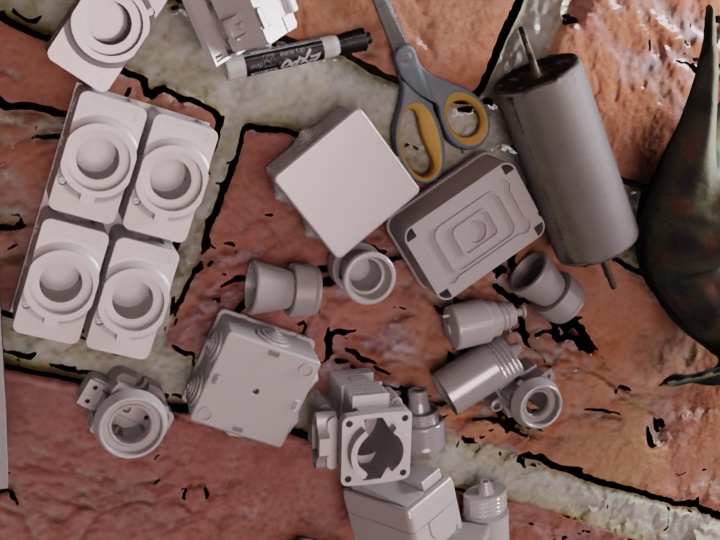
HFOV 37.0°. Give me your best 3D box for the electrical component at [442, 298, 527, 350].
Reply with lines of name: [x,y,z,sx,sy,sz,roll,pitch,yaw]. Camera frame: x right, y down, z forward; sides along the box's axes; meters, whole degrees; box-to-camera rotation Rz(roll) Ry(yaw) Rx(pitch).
electrical component: [0.109,0.044,0.948,0.078,0.040,0.040,-12,109,-15]

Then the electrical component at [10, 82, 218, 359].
electrical component: [-0.187,-0.035,0.817,0.105,0.060,0.186,15,100,-22]

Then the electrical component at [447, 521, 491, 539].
electrical component: [0.074,0.274,0.980,0.100,0.048,0.099,5,107,17]

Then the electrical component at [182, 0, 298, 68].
electrical component: [-0.099,-0.221,0.783,0.078,0.063,0.121,-46,122,-46]

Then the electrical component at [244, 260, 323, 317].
electrical component: [-0.063,0.016,0.881,0.055,0.045,0.045,4,104,-20]

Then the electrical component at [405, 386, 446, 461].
electrical component: [0.053,0.135,0.955,0.043,0.043,0.062,-10,107,-15]

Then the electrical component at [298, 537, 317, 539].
electrical component: [-0.043,0.271,0.958,0.055,0.055,0.047,23,94,-23]

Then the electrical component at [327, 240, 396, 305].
electrical component: [0.000,0.000,0.891,0.045,0.055,0.045,-5,107,-17]

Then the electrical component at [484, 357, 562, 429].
electrical component: [0.152,0.114,0.974,0.066,0.055,0.048,-31,113,-8]

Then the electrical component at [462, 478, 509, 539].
electrical component: [0.118,0.233,1.005,0.043,0.043,0.081,-8,108,-16]

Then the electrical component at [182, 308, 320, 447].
electrical component: [-0.089,0.091,0.890,0.100,0.048,0.099,21,103,-20]

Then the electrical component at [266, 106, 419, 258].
electrical component: [-0.016,-0.073,0.868,0.100,0.048,0.099,-40,114,-4]

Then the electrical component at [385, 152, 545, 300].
electrical component: [0.087,-0.039,0.907,0.113,0.057,0.078,-35,113,-6]

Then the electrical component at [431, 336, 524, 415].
electrical component: [0.109,0.090,0.960,0.081,0.043,0.043,-32,113,-7]

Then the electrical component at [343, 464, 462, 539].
electrical component: [0.031,0.204,0.945,0.062,0.096,0.061,-30,116,-40]

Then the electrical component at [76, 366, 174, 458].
electrical component: [-0.186,0.116,0.863,0.078,0.057,0.058,29,95,-23]

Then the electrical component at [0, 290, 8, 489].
electrical component: [-0.297,0.078,0.797,0.062,0.089,0.150,-3,106,-18]

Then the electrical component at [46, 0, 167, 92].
electrical component: [-0.183,-0.180,0.778,0.050,0.056,0.089,33,94,-24]

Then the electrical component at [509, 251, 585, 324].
electrical component: [0.167,0.016,0.957,0.055,0.045,0.045,38,92,-24]
